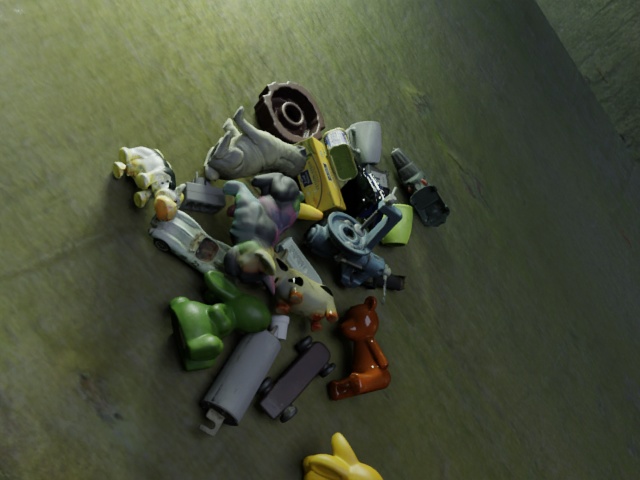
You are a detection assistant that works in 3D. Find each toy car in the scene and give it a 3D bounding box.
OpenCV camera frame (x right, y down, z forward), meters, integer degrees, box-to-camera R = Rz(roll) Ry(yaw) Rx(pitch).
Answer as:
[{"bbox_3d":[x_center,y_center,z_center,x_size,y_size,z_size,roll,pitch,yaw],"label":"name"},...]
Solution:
[{"bbox_3d":[-0.232,0.016,1.022,0.201,0.056,0.073,39,53,-20],"label":"toy car"},{"bbox_3d":[-0.049,0.273,1.061,0.089,0.053,0.202,50,47,-1],"label":"toy car"}]

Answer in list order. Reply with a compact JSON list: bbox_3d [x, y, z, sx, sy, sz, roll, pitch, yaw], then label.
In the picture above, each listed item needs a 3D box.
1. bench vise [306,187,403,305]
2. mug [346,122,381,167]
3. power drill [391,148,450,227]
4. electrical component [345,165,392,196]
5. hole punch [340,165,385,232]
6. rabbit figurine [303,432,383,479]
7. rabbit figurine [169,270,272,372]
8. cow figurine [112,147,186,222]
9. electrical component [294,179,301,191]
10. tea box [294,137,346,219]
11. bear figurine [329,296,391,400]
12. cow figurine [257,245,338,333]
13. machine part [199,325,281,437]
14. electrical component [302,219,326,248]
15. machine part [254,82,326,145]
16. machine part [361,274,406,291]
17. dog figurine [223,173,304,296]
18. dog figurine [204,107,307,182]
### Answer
[{"bbox_3d":[0.100,0.000,1.162,0.223,0.240,0.129,34,32,-13],"label":"bench vise"},{"bbox_3d":[0.113,-0.245,1.387,0.109,0.081,0.107,-1,81,-44],"label":"mug"},{"bbox_3d":[0.260,-0.127,1.409,0.231,0.086,0.207,55,6,-16],"label":"power drill"},{"bbox_3d":[0.124,-0.152,1.377,0.119,0.048,0.075,13,64,-35],"label":"electrical component"},{"bbox_3d":[0.109,-0.091,1.281,0.092,0.115,0.142,24,32,-33],"label":"hole punch"},{"bbox_3d":[0.053,0.441,0.993,0.122,0.173,0.162,-31,96,-38],"label":"rabbit figurine"},{"bbox_3d":[-0.178,0.143,0.976,0.170,0.121,0.159,-13,58,-26],"label":"rabbit figurine"},{"bbox_3d":[-0.297,-0.102,0.987,0.167,0.068,0.098,48,39,17],"label":"cow figurine"},{"bbox_3d":[-0.075,-0.118,1.208,0.078,0.045,0.102,26,58,-26],"label":"electrical component"},{"bbox_3d":[-0.006,-0.140,1.232,0.098,0.068,0.169,4,67,-74],"label":"tea box"},{"bbox_3d":[0.080,0.225,1.140,0.132,0.120,0.196,-3,72,-35],"label":"bear figurine"},{"bbox_3d":[-0.055,0.093,1.093,0.194,0.085,0.127,32,31,-27],"label":"cow figurine"},{"bbox_3d":[-0.141,0.246,0.984,0.079,0.079,0.243,43,50,-16],"label":"machine part"},{"bbox_3d":[-0.003,-0.004,1.233,0.063,0.021,0.094,48,49,-13],"label":"electrical component"},{"bbox_3d":[-0.072,-0.291,1.276,0.179,0.056,0.179,17,61,-33],"label":"machine part"},{"bbox_3d":[0.148,0.091,1.303,0.139,0.039,0.084,16,55,-31],"label":"machine part"},{"bbox_3d":[-0.100,-0.009,1.019,0.191,0.108,0.219,-13,58,-18],"label":"dog figurine"},{"bbox_3d":[-0.129,-0.157,1.116,0.190,0.121,0.172,33,78,-20],"label":"dog figurine"}]
